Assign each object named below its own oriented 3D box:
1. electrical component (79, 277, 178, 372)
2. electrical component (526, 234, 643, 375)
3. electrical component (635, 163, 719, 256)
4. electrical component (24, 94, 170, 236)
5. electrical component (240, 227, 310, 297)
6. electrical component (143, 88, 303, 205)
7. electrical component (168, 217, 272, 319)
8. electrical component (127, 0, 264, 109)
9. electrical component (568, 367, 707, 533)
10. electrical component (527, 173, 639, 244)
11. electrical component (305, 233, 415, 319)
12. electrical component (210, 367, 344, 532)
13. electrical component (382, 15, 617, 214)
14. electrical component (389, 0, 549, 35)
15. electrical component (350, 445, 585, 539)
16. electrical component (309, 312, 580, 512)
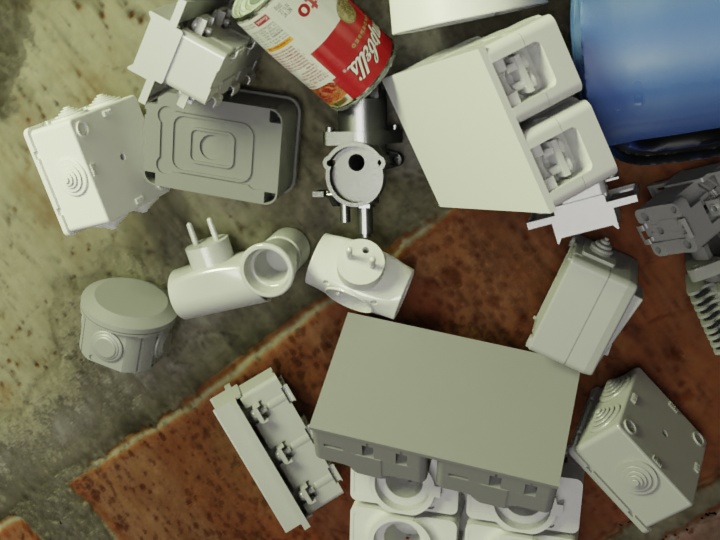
[{"bbox_3d":[-0.195,0.044,0.902,0.080,0.080,0.051,19,118,8],"label":"electrical component"},{"bbox_3d":[0.173,0.021,0.804,0.061,0.061,0.096,24,114,5],"label":"electrical component"},{"bbox_3d":[0.233,-0.042,0.757,0.042,0.064,0.081,59,153,-10],"label":"electrical component"},{"bbox_3d":[-0.203,-0.085,0.848,0.048,0.100,0.099,-10,107,31],"label":"electrical component"},{"bbox_3d":[-0.064,-0.009,0.854,0.044,0.065,0.044,5,109,13],"label":"electrical component"},{"bbox_3d":[-0.105,-0.101,0.837,0.113,0.057,0.078,11,112,11],"label":"electrical component"},{"bbox_3d":[-0.120,-0.004,0.883,0.077,0.043,0.079,-12,106,19],"label":"electrical component"},{"bbox_3d":[-0.110,-0.162,0.781,0.063,0.121,0.078,29,114,1],"label":"electrical component"},{"bbox_3d":[0.213,0.133,0.815,0.099,0.099,0.048,47,126,-5],"label":"electrical component"},{"bbox_3d":[0.161,-0.059,0.790,0.081,0.042,0.063,-14,103,18],"label":"electrical component"},{"bbox_3d":[0.000,0.000,0.837,0.077,0.079,0.044,22,74,6],"label":"electrical component"},{"bbox_3d":[-0.068,0.149,0.910,0.063,0.079,0.121,-30,101,-7],"label":"electrical component"},{"bbox_3d":[0.090,-0.101,0.719,0.060,0.186,0.105,-28,102,-12],"label":"electrical component"},{"bbox_3d":[0.069,-0.200,0.730,0.108,0.108,0.060,-8,101,18],"label":"electrical component"},{"bbox_3d":[0.087,0.195,0.890,0.186,0.060,0.105,6,111,13],"label":"electrical component"},{"bbox_3d":[0.067,0.111,0.832,0.186,0.105,0.060,12,146,11],"label":"electrical component"}]
